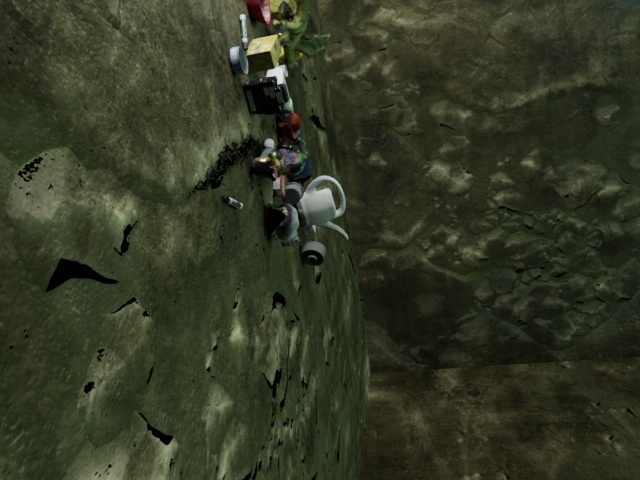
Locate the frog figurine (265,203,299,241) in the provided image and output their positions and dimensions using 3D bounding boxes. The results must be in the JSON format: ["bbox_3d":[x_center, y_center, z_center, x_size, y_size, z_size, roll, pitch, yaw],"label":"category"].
[{"bbox_3d":[-0.115,-0.058,1.777,0.158,0.122,0.140,30,33,-63],"label":"frog figurine"}]

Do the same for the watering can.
[{"bbox_3d":[0.007,-0.110,2.187,0.106,0.225,0.340,-114,-172,-56],"label":"watering can"}]

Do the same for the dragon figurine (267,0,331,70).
[{"bbox_3d":[-0.065,-0.842,2.072,0.242,0.403,0.125,11,49,-40],"label":"dragon figurine"}]
